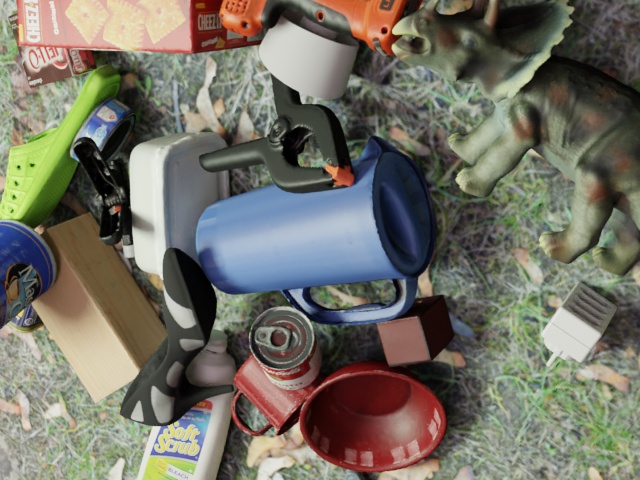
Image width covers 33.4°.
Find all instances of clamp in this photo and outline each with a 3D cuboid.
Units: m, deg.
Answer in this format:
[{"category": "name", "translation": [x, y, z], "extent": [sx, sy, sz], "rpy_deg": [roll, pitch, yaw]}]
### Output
[{"category": "clamp", "translation": [-0.232, -0.037, 1.200], "extent": [0.039, 0.171, 0.120], "rpy_deg": [-13, 76, 4]}, {"category": "clamp", "translation": [-0.031, -0.117, 1.098], "extent": [0.210, 0.036, 0.164], "rpy_deg": [30, 96, 44]}]

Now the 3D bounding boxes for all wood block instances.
[{"category": "wood block", "translation": [-0.280, 0.082, 1.318], "extent": [0.091, 0.090, 0.206], "rpy_deg": [-34, 89, 30]}]

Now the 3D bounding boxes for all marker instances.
[{"category": "marker", "translation": [-0.240, -0.039, 1.300], "extent": [0.020, 0.020, 0.121], "rpy_deg": [-2, 105, 27]}]

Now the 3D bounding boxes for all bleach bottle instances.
[{"category": "bleach bottle", "translation": [-0.162, 0.222, 1.321], "extent": [0.103, 0.068, 0.251], "rpy_deg": [23, 112, 19]}]

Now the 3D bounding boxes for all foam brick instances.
[{"category": "foam brick", "translation": [0.103, 0.096, 1.139], "extent": [0.053, 0.078, 0.051], "rpy_deg": [-12, 99, 27]}]

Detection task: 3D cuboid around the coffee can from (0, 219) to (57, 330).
[{"category": "coffee can", "translation": [-0.383, 0.052, 1.215], "extent": [0.103, 0.140, 0.103], "rpy_deg": [11, 121, 19]}]

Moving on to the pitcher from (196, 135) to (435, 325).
[{"category": "pitcher", "translation": [-0.007, 0.001, 1.135], "extent": [0.243, 0.149, 0.145], "rpy_deg": [-11, 136, 32]}]

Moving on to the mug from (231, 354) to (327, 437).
[{"category": "mug", "translation": [-0.052, 0.172, 1.227], "extent": [0.117, 0.093, 0.081], "rpy_deg": [-45, 76, -6]}]

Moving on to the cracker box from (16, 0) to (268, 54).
[{"category": "cracker box", "translation": [-0.183, -0.239, 1.124], "extent": [0.214, 0.164, 0.072], "rpy_deg": [8, 107, 24]}]

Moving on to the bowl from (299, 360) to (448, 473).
[{"category": "bowl", "translation": [0.059, 0.185, 1.180], "extent": [0.162, 0.055, 0.162], "rpy_deg": [1, 128, 2]}]

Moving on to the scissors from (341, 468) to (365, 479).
[{"category": "scissors", "translation": [0.059, 0.282, 1.247], "extent": [0.096, 0.016, 0.202], "rpy_deg": [-9, 107, 24]}]

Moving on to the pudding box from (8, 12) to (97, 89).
[{"category": "pudding box", "translation": [-0.312, -0.230, 1.243], "extent": [0.114, 0.039, 0.090], "rpy_deg": [-2, 106, 51]}]

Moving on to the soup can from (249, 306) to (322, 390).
[{"category": "soup can", "translation": [-0.035, 0.118, 1.141], "extent": [0.068, 0.102, 0.068], "rpy_deg": [-2, 69, 5]}]

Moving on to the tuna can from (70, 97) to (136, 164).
[{"category": "tuna can", "translation": [-0.250, -0.122, 1.239], "extent": [0.034, 0.086, 0.086], "rpy_deg": [34, 118, 1]}]

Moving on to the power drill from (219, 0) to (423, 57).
[{"category": "power drill", "translation": [0.011, -0.265, 1.014], "extent": [0.188, 0.057, 0.184], "rpy_deg": [21, 92, 20]}]

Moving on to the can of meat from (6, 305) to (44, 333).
[{"category": "can of meat", "translation": [-0.395, 0.057, 1.386], "extent": [0.102, 0.057, 0.084], "rpy_deg": [32, 116, 15]}]
